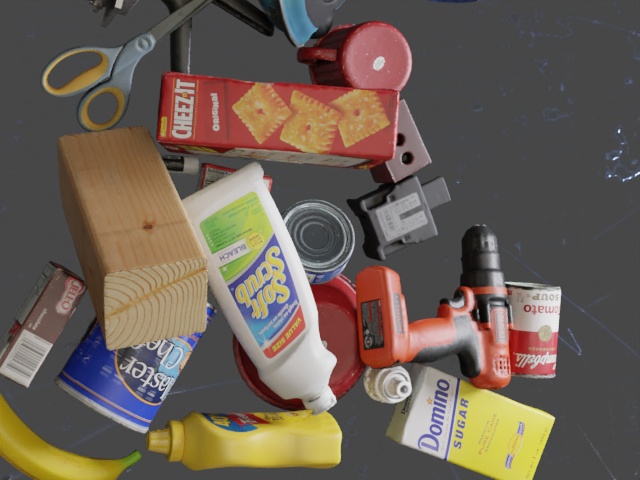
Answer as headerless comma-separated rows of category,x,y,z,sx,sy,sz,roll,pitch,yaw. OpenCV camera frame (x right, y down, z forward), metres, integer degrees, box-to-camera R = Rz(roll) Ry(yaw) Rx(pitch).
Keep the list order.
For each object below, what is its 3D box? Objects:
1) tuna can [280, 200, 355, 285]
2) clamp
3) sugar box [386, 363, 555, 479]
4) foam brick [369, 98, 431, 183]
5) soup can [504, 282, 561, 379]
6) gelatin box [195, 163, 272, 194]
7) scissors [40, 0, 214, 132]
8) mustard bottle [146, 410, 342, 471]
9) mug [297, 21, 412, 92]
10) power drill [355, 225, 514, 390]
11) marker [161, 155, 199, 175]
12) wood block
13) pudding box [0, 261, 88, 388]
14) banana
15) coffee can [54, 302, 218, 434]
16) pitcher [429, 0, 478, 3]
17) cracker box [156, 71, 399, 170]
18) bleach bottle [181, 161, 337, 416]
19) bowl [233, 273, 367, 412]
tuna can,-0.007,0.001,1.116,0.086,0.034,0.086,5,66,-11
clamp,-0.135,-0.246,1.071,0.120,0.039,0.171,-43,105,-21
sugar box,0.171,0.211,1.206,0.176,0.048,0.093,23,85,-21
foam brick,0.074,-0.107,1.147,0.053,0.051,0.078,-30,102,-17
soup can,0.236,0.101,1.211,0.068,0.069,0.102,4,92,-20
gelatin box,-0.095,-0.030,1.104,0.073,0.030,0.089,11,90,-19
scissors,-0.173,-0.173,1.051,0.201,0.016,0.096,-20,109,-3
mustard bottle,-0.081,0.204,1.089,0.191,0.096,0.058,2,94,-20
mug,0.034,-0.186,1.112,0.117,0.082,0.093,10,91,-20
power drill,0.128,0.069,1.146,0.187,0.057,0.184,4,75,-33
marker,-0.183,-0.079,1.075,0.121,0.020,0.020,3,92,-20
wood block,-0.175,-0.009,0.976,0.090,0.206,0.090,-9,132,-19
pudding box,-0.268,0.077,1.018,0.039,0.090,0.113,34,83,-17
banana,-0.276,0.199,1.053,0.197,0.037,0.069,33,63,-20
coffee can,-0.179,0.103,1.044,0.102,0.103,0.140,33,82,-19
pitcher,0.144,-0.378,1.124,0.149,0.145,0.243,5,95,-8
cracker box,-0.042,-0.113,1.020,0.213,0.164,0.072,5,91,-5
bleach bottle,-0.048,0.055,1.058,0.102,0.068,0.251,-29,95,-9
bowl,-0.008,0.108,1.131,0.162,0.055,0.162,-1,95,-19
